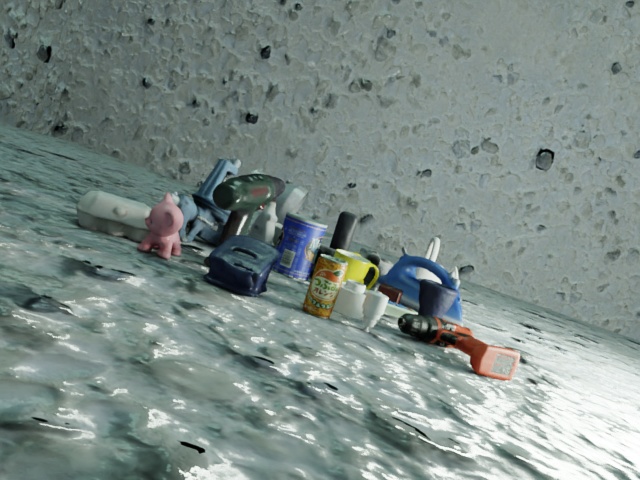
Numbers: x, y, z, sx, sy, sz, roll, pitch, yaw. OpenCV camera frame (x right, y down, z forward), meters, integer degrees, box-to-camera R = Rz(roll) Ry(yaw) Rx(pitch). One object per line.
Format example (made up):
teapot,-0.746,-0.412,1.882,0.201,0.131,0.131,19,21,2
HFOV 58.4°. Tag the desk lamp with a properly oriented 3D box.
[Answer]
desk lamp,-0.155,-0.080,1.606,0.203,0.213,0.118,19,5,2

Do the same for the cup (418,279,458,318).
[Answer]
cup,0.270,0.149,1.376,0.091,0.095,0.118,19,5,-2

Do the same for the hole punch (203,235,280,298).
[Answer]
hole punch,-0.134,0.043,1.006,0.108,0.091,0.101,20,5,12

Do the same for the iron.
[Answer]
iron,0.284,0.118,1.501,0.257,0.141,0.119,23,6,39

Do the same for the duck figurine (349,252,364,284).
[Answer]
duck figurine,0.078,0.073,1.544,0.105,0.086,0.077,18,5,-9

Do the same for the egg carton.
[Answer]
egg carton,-0.400,-0.048,1.131,0.151,0.069,0.107,17,5,-22

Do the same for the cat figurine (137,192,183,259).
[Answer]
cat figurine,-0.287,-0.030,1.070,0.067,0.118,0.128,19,5,-2

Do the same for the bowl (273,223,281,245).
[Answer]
bowl,-0.084,0.006,1.751,0.167,0.075,0.167,19,5,-1

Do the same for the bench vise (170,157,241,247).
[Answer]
bench vise,-0.257,-0.095,1.333,0.121,0.220,0.208,20,5,17

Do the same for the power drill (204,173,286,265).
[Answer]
power drill,-0.154,-0.040,1.166,0.075,0.208,0.230,20,5,18

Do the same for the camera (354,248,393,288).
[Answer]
camera,0.138,0.075,1.676,0.143,0.101,0.136,17,5,-22

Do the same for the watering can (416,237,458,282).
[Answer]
watering can,0.329,0.086,1.731,0.173,0.194,0.100,17,5,-20

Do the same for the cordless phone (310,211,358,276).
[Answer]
cordless phone,0.013,0.005,1.463,0.147,0.185,0.094,19,5,3

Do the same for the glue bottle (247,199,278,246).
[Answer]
glue bottle,-0.141,-0.043,1.477,0.077,0.173,0.037,23,6,43
